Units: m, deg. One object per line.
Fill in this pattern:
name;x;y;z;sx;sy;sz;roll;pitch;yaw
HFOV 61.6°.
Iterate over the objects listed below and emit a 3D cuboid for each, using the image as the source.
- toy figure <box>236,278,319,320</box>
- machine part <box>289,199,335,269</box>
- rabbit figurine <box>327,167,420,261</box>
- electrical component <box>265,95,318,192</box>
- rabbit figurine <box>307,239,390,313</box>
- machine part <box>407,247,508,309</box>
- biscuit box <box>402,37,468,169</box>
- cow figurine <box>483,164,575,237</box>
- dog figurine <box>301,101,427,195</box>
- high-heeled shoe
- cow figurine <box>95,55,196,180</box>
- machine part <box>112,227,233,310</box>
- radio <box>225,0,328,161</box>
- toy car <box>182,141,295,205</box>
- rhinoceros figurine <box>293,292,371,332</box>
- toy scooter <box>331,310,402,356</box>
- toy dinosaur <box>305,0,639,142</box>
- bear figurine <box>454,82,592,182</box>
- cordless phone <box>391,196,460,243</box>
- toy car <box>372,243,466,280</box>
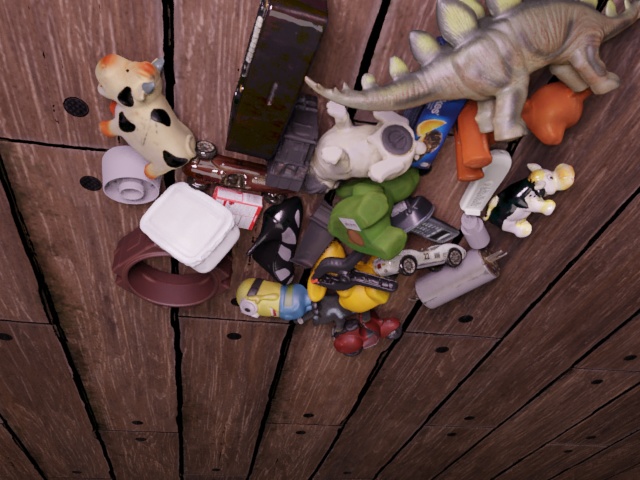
toy figure;-0.092;0.129;1.173;0.180;0.089;0.082;0;123;0
machine part;-0.002;-0.003;1.020;0.084;0.039;0.139;32;107;-14
rabbit figurine;0.101;-0.061;0.918;0.121;0.170;0.159;51;156;-22
electrical component;-0.047;-0.142;0.826;0.058;0.115;0.134;12;137;-13
rabbit figurine;0.045;0.063;1.112;0.162;0.122;0.173;-25;123;38
machine part;0.292;0.081;1.150;0.079;0.079;0.243;29;131;-33
biscuit box;0.171;-0.199;0.807;0.059;0.063;0.202;6;141;-13
cow figurine;0.369;-0.082;0.963;0.098;0.068;0.167;16;137;-13
dog figurine;0.058;-0.124;0.850;0.172;0.121;0.190;19;164;-5
high-heeled shoe;-0.065;0.003;1.070;0.145;0.086;0.248;-47;159;-3
cow figurine;-0.253;-0.184;0.790;0.127;0.085;0.194;-12;138;22
machine part;-0.293;0.052;1.079;0.201;0.087;0.201;-27;136;27
radio;-0.062;-0.229;0.705;0.073;0.131;0.229;13;139;-18
toy car;-0.133;-0.108;0.915;0.202;0.053;0.089;12;136;-15
rhinoceros figurine;0.026;0.155;1.231;0.190;0.073;0.112;-17;140;17
toy scooter;0.099;0.215;1.309;0.184;0.075;0.135;-23;136;20
toy dinosaur;0.218;-0.229;0.673;0.471;0.105;0.198;-26;107;-9
bear figurine;0.305;-0.166;0.812;0.196;0.132;0.120;-2;171;6
cordless phone;0.172;-0.016;1.029;0.146;0.089;0.184;-32;146;31
toy car;0.201;0.040;1.072;0.202;0.056;0.073;-8;172;-27
